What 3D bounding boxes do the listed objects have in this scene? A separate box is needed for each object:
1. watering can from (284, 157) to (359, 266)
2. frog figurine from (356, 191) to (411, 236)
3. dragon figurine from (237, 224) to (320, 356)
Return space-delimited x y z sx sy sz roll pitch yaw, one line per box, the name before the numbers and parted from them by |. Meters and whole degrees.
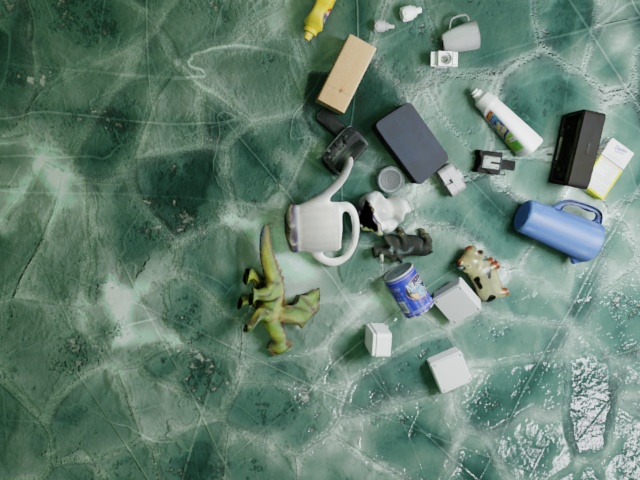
watering can | 0.005 -0.077 1.529 0.224 0.106 0.341 -3 113 -3
frog figurine | 0.192 -0.090 1.574 0.161 0.120 0.138 -29 83 -37
dragon figurine | -0.113 0.170 1.583 0.242 0.123 0.408 12 98 -23
